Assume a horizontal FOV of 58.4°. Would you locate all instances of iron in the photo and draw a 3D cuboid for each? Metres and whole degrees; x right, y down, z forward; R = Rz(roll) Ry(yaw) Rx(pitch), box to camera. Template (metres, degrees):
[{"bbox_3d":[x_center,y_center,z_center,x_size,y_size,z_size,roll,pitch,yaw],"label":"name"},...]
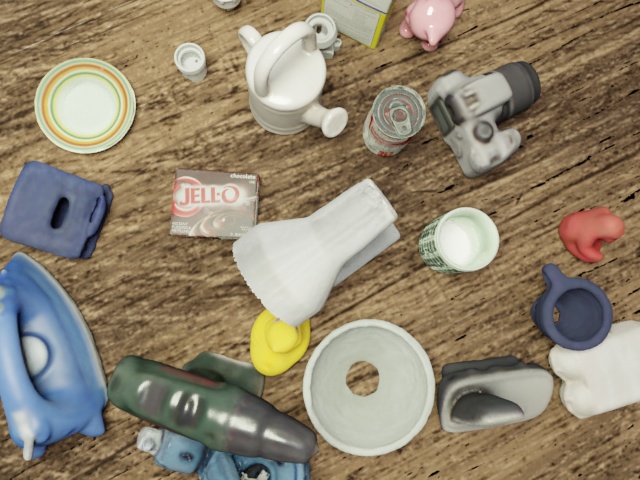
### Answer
[{"bbox_3d":[-0.351,0.132,0.682,0.118,0.141,0.258,-19,86,-6],"label":"iron"}]

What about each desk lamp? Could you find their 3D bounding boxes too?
[{"bbox_3d":[0.006,0.002,0.684,0.203,0.213,0.118,-36,88,-6],"label":"desk lamp"}]

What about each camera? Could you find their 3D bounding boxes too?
[{"bbox_3d":[0.236,-0.177,0.775,0.137,0.100,0.143,-26,87,-6],"label":"camera"}]

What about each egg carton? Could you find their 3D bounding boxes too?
[{"bbox_3d":[0.387,0.171,0.770,0.150,0.069,0.107,-17,86,-6],"label":"egg carton"}]

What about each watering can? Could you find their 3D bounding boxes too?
[{"bbox_3d":[-0.035,-0.201,0.710,0.173,0.194,0.101,25,83,-1],"label":"watering can"}]

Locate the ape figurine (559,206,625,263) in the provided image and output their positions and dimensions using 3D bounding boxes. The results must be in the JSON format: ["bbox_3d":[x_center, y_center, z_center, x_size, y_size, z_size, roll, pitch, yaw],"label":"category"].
[{"bbox_3d":[0.374,-0.012,0.775,0.076,0.092,0.078,34,83,0],"label":"ape figurine"}]

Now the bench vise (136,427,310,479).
[{"bbox_3d":[-0.111,0.276,0.647,0.207,0.219,0.121,3,84,-4],"label":"bench vise"}]

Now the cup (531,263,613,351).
[{"bbox_3d":[0.314,0.086,0.760,0.092,0.095,0.118,-29,87,-6],"label":"cup"}]

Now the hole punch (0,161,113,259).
[{"bbox_3d":[-0.329,-0.037,0.724,0.101,0.091,0.109,18,84,-2],"label":"hole punch"}]

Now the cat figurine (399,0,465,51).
[{"bbox_3d":[0.158,-0.315,0.773,0.067,0.117,0.128,31,83,-1],"label":"cat figurine"}]

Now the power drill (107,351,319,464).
[{"bbox_3d":[-0.116,0.185,0.661,0.229,0.208,0.076,16,84,-2],"label":"power drill"}]

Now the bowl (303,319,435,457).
[{"bbox_3d":[0.059,0.186,0.741,0.167,0.074,0.167,0,85,-4],"label":"bowl"}]

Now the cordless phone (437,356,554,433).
[{"bbox_3d":[0.228,0.200,0.697,0.147,0.185,0.094,-10,85,-5],"label":"cordless phone"}]

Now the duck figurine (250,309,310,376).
[{"bbox_3d":[-0.051,0.126,0.733,0.077,0.086,0.105,26,83,-1],"label":"duck figurine"}]
